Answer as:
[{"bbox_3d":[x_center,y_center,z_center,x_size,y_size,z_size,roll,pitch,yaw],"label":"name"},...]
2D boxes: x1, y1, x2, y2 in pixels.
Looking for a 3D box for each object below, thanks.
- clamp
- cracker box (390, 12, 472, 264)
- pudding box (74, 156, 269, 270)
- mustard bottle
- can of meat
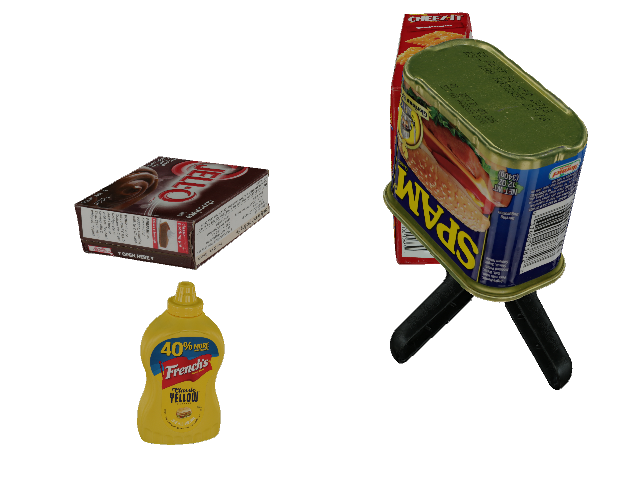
[{"bbox_3d":[0.111,0.026,0.752,0.120,0.171,0.039,5,-39,-1],"label":"clamp"},{"bbox_3d":[0.106,-0.099,0.967,0.072,0.164,0.213,0,27,9],"label":"cracker box"},{"bbox_3d":[-0.097,-0.022,0.727,0.090,0.039,0.113,7,26,22],"label":"pudding box"},{"bbox_3d":[-0.160,0.139,1.234,0.096,0.192,0.058,0,18,-16],"label":"mustard bottle"},{"bbox_3d":[0.077,-0.036,0.511,0.057,0.084,0.102,-20,47,-23],"label":"can of meat"}]
